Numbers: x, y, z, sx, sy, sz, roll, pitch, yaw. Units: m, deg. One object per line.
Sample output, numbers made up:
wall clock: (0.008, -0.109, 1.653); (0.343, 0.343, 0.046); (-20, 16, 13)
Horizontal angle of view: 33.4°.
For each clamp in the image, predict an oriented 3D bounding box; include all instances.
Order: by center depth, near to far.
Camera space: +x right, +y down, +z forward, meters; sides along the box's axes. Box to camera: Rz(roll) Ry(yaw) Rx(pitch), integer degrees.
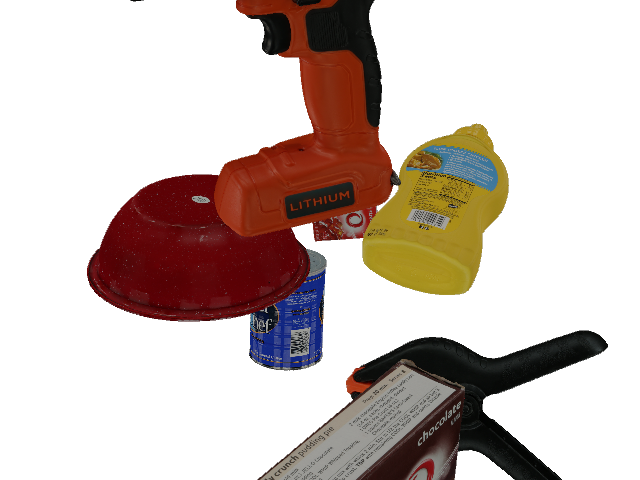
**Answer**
clamp: (0.103, 0.118, 0.712); (0.172, 0.120, 0.039); (0, -1, 16)

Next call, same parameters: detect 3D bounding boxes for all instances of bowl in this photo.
bowl: (-0.087, -0.005, 0.764); (0.162, 0.055, 0.162); (1, 26, -1)

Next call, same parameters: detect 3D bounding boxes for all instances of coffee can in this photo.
coffee can: (-0.045, 0.091, 1.450); (0.103, 0.140, 0.103); (2, 20, -1)

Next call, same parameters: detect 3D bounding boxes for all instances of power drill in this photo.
power drill: (-0.024, -0.096, 0.575); (0.184, 0.188, 0.057); (-13, 38, -18)

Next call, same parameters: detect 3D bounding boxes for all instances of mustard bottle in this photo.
mustard bottle: (0.111, -0.039, 0.931); (0.096, 0.058, 0.191); (14, 47, 17)

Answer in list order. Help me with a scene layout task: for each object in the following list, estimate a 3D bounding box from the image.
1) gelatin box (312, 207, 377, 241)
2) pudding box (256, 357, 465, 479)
gelatin box: (0.025, -0.045, 1.181); (0.073, 0.089, 0.030); (-4, 30, 6)
pudding box: (0.015, 0.117, 0.459); (0.039, 0.090, 0.113); (25, 41, 30)
